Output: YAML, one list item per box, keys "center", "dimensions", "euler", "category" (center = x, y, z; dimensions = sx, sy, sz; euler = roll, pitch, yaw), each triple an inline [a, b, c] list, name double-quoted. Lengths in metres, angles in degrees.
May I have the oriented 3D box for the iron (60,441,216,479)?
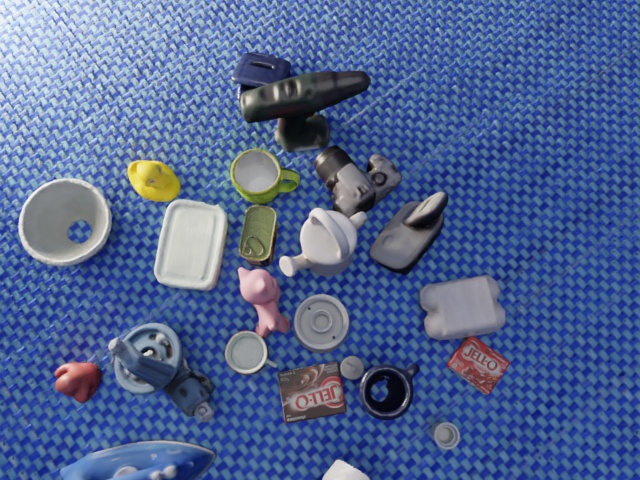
- center: [-0.307, 0.395, 0.939]
  dimensions: [0.258, 0.141, 0.118]
  euler: [-15, 77, -4]
  category: "iron"

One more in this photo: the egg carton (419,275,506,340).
- center: [0.260, 0.125, 1.048]
  dimensions: [0.150, 0.069, 0.107]
  euler: [-10, 77, -3]
  category: "egg carton"

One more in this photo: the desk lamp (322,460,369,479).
- center: [0.015, 0.447, 0.894]
  dimensions: [0.118, 0.213, 0.203]
  euler: [40, 79, 9]
  category: "desk lamp"

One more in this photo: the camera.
- center: [0.063, -0.125, 1.089]
  dimensions: [0.143, 0.101, 0.136]
  euler: [-36, 79, -8]
  category: "camera"

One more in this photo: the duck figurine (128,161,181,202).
- center: [-0.323, -0.123, 1.091]
  dimensions: [0.104, 0.086, 0.077]
  euler: [29, 78, 6]
  category: "duck figurine"

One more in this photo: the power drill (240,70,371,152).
- center: [-0.027, -0.240, 1.060]
  dimensions: [0.229, 0.208, 0.075]
  euler: [-9, 77, -3]
  category: "power drill"

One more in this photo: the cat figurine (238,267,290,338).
- center: [-0.101, 0.107, 1.023]
  dimensions: [0.067, 0.118, 0.128]
  euler: [-19, 77, -5]
  category: "cat figurine"

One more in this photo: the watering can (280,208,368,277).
- center: [0.011, 0.005, 1.009]
  dimensions: [0.101, 0.194, 0.173]
  euler: [31, 78, 7]
  category: "watering can"

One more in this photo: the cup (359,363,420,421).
- center: [0.121, 0.256, 1.002]
  dimensions: [0.118, 0.095, 0.091]
  euler: [-38, 80, -9]
  category: "cup"

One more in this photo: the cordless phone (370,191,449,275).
- center: [0.164, -0.018, 1.021]
  dimensions: [0.094, 0.185, 0.148]
  euler: [35, 79, 8]
  category: "cordless phone"

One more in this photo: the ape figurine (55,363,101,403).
- center: [-0.428, 0.248, 0.998]
  dimensions: [0.076, 0.092, 0.078]
  euler: [-23, 78, -6]
  category: "ape figurine"

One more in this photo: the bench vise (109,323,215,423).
- center: [-0.255, 0.210, 0.944]
  dimensions: [0.207, 0.220, 0.121]
  euler: [24, 77, 5]
  category: "bench vise"

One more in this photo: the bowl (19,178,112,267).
- center: [-0.464, -0.026, 1.072]
  dimensions: [0.167, 0.075, 0.167]
  euler: [0, 77, -1]
  category: "bowl"

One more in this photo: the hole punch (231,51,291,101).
- center: [-0.117, -0.329, 1.141]
  dimensions: [0.108, 0.091, 0.101]
  euler: [11, 77, 2]
  category: "hole punch"
